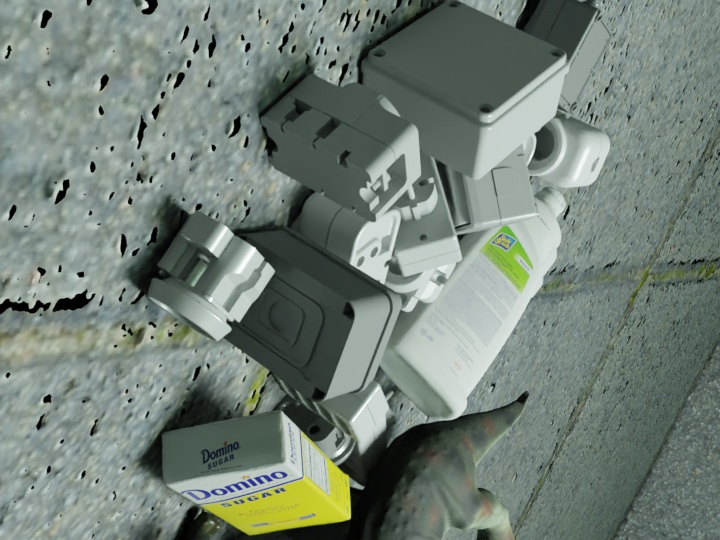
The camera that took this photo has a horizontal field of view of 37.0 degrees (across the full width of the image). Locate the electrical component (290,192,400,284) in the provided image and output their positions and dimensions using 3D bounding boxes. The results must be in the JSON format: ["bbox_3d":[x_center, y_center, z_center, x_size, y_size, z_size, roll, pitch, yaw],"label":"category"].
[{"bbox_3d":[-0.016,-0.011,0.779,0.054,0.059,0.095,-27,139,-48],"label":"electrical component"}]

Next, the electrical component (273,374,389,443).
[{"bbox_3d":[-0.012,0.079,0.854,0.075,0.083,0.047,-51,153,-18],"label":"electrical component"}]

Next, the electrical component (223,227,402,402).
[{"bbox_3d":[-0.037,0.028,0.723,0.057,0.113,0.078,-10,126,-54],"label":"electrical component"}]

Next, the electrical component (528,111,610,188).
[{"bbox_3d":[0.165,-0.113,0.955,0.059,0.095,0.053,-11,126,-57],"label":"electrical component"}]

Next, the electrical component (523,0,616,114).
[{"bbox_3d":[0.172,-0.193,0.923,0.096,0.061,0.062,-62,154,5],"label":"electrical component"}]

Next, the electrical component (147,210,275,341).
[{"bbox_3d":[-0.094,0.007,0.664,0.057,0.058,0.078,-57,154,-11],"label":"electrical component"}]

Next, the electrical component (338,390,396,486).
[{"bbox_3d":[0.007,0.142,0.995,0.076,0.047,0.083,-44,150,-29],"label":"electrical component"}]

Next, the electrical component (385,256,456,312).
[{"bbox_3d":[0.042,-0.007,0.891,0.078,0.058,0.057,-60,157,1],"label":"electrical component"}]

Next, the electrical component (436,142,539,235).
[{"bbox_3d":[0.093,-0.063,0.856,0.061,0.061,0.096,-11,180,-12],"label":"electrical component"}]

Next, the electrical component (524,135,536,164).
[{"bbox_3d":[0.116,-0.108,0.919,0.066,0.055,0.048,-58,154,-4],"label":"electrical component"}]

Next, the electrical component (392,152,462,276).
[{"bbox_3d":[0.040,-0.052,0.800,0.047,0.083,0.075,-16,150,4],"label":"electrical component"}]

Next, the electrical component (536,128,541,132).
[{"bbox_3d":[0.098,-0.138,0.845,0.043,0.077,0.079,-10,89,-47],"label":"electrical component"}]

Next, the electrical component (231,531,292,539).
[{"bbox_3d":[-0.078,0.268,0.940,0.066,0.077,0.047,-8,124,-58],"label":"electrical component"}]

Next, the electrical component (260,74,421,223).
[{"bbox_3d":[-0.009,-0.081,0.686,0.055,0.089,0.050,-47,151,-25],"label":"electrical component"}]

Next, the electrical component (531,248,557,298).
[{"bbox_3d":[0.159,-0.006,1.103,0.095,0.054,0.059,-50,152,-20],"label":"electrical component"}]

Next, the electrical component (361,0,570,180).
[{"bbox_3d":[0.073,-0.130,0.761,0.109,0.109,0.056,-40,150,-35],"label":"electrical component"}]

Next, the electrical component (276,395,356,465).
[{"bbox_3d":[-0.034,0.130,0.899,0.078,0.058,0.057,-47,148,-25],"label":"electrical component"}]
